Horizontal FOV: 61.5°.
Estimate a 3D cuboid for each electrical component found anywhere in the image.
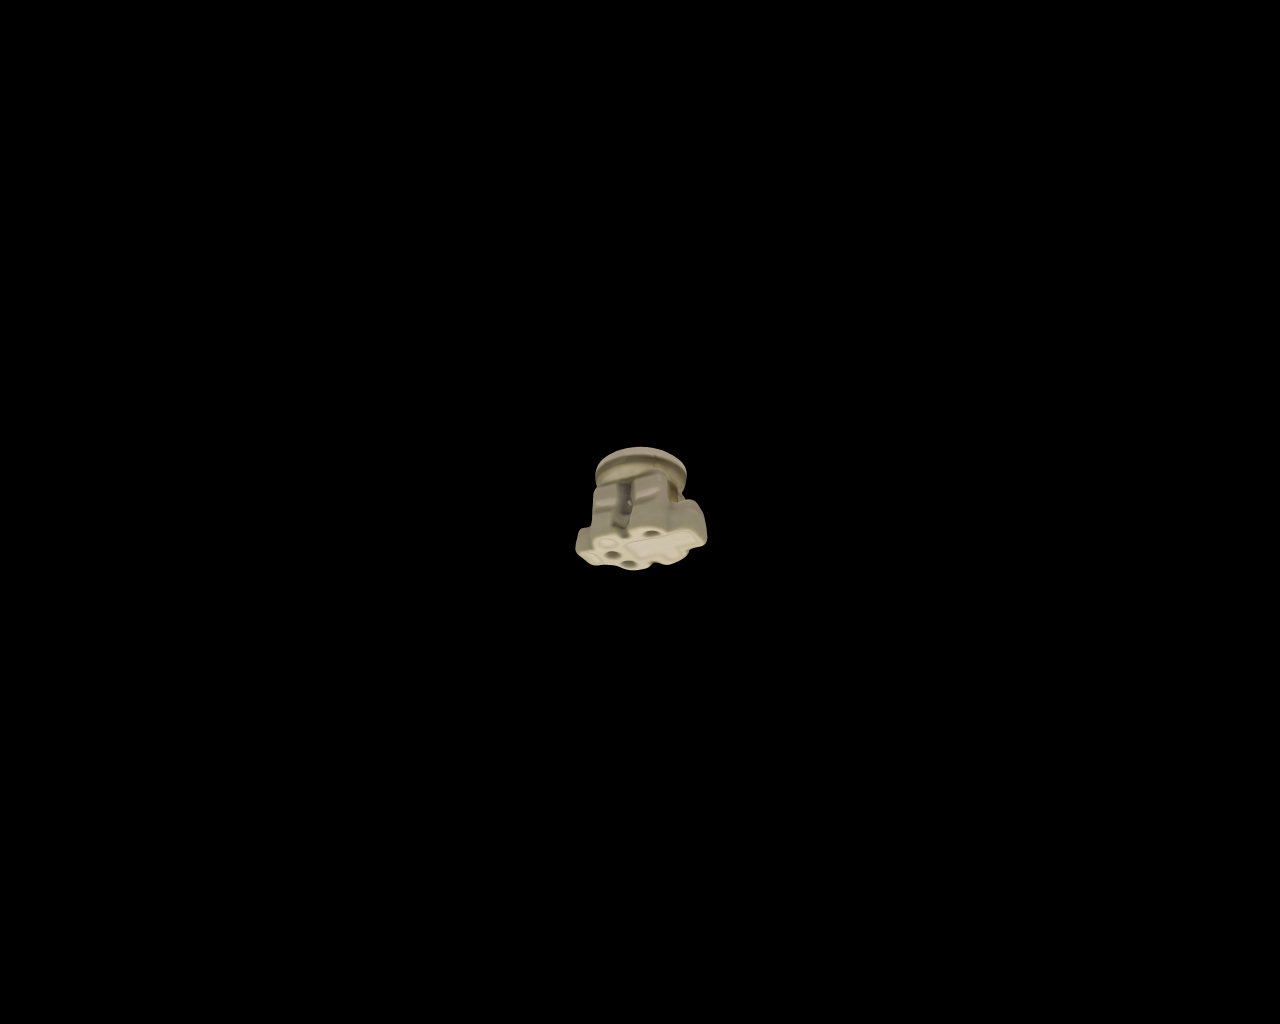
[{"bbox_3d":[0.001,-0.003,0.650,0.078,0.057,0.058,-13,-32,22],"label":"electrical component"}]
